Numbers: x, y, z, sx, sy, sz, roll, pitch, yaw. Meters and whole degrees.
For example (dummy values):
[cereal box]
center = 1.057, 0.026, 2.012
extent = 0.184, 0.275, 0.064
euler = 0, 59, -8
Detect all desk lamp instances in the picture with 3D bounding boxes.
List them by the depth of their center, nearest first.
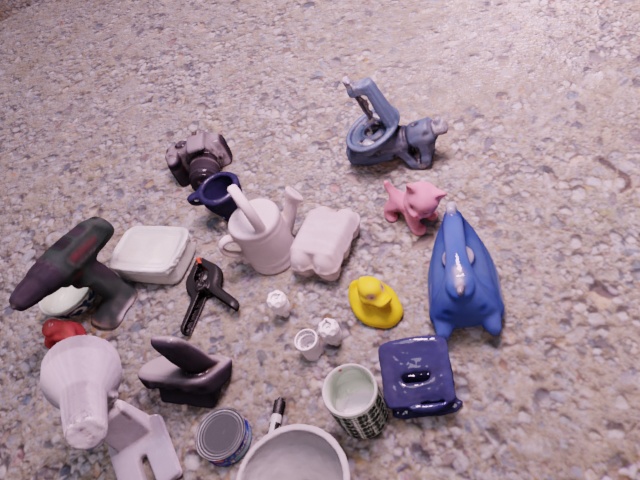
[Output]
[desk lamp]
center = -0.326, 0.272, 0.881
extent = 0.118, 0.214, 0.202
euler = -35, 49, -8

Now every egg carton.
[egg carton]
center = 0.010, 0.004, 1.064
extent = 0.107, 0.070, 0.150
euler = 8, 56, 27

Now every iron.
[iron]
center = 0.220, 0.025, 0.917
extent = 0.118, 0.142, 0.258
euler = -10, 50, 14

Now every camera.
[camera]
center = -0.280, -0.173, 1.299
extent = 0.143, 0.101, 0.136
euler = -16, 49, 9

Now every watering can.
[watering can]
center = -0.112, -0.034, 1.059
extent = 0.100, 0.194, 0.173
euler = 26, 66, 35

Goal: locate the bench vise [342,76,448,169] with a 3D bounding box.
[bench vise]
center = 0.134, -0.239, 1.111
extent = 0.207, 0.220, 0.121
euler = -14, 49, 10

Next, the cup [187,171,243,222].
[cup]
center = -0.208, -0.077, 1.197
extent = 0.117, 0.095, 0.091
euler = -16, 49, 8

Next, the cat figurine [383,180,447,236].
[cat figurine]
center = 0.167, -0.073, 1.033
extent = 0.127, 0.118, 0.067
euler = 28, 67, 36

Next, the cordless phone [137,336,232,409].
[cordless phone]
center = -0.240, 0.194, 0.930
extent = 0.147, 0.185, 0.094
euler = -4, 52, 19

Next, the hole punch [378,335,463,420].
[hole punch]
center = 0.145, 0.201, 0.838
extent = 0.108, 0.091, 0.101
euler = -11, 50, 13

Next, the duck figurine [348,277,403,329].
[duck figurine]
center = 0.085, 0.091, 0.953
extent = 0.077, 0.086, 0.104
euler = -44, 51, -15

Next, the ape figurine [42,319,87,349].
[ape figurine]
center = -0.498, 0.183, 1.102
extent = 0.077, 0.092, 0.076
euler = 17, 61, 31

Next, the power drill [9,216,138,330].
[power drill]
center = -0.448, 0.080, 1.087
extent = 0.075, 0.209, 0.230
euler = 7, 56, 26

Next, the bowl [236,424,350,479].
[bowl]
center = -0.029, 0.349, 0.797
extent = 0.167, 0.075, 0.167
euler = -11, 50, 13
